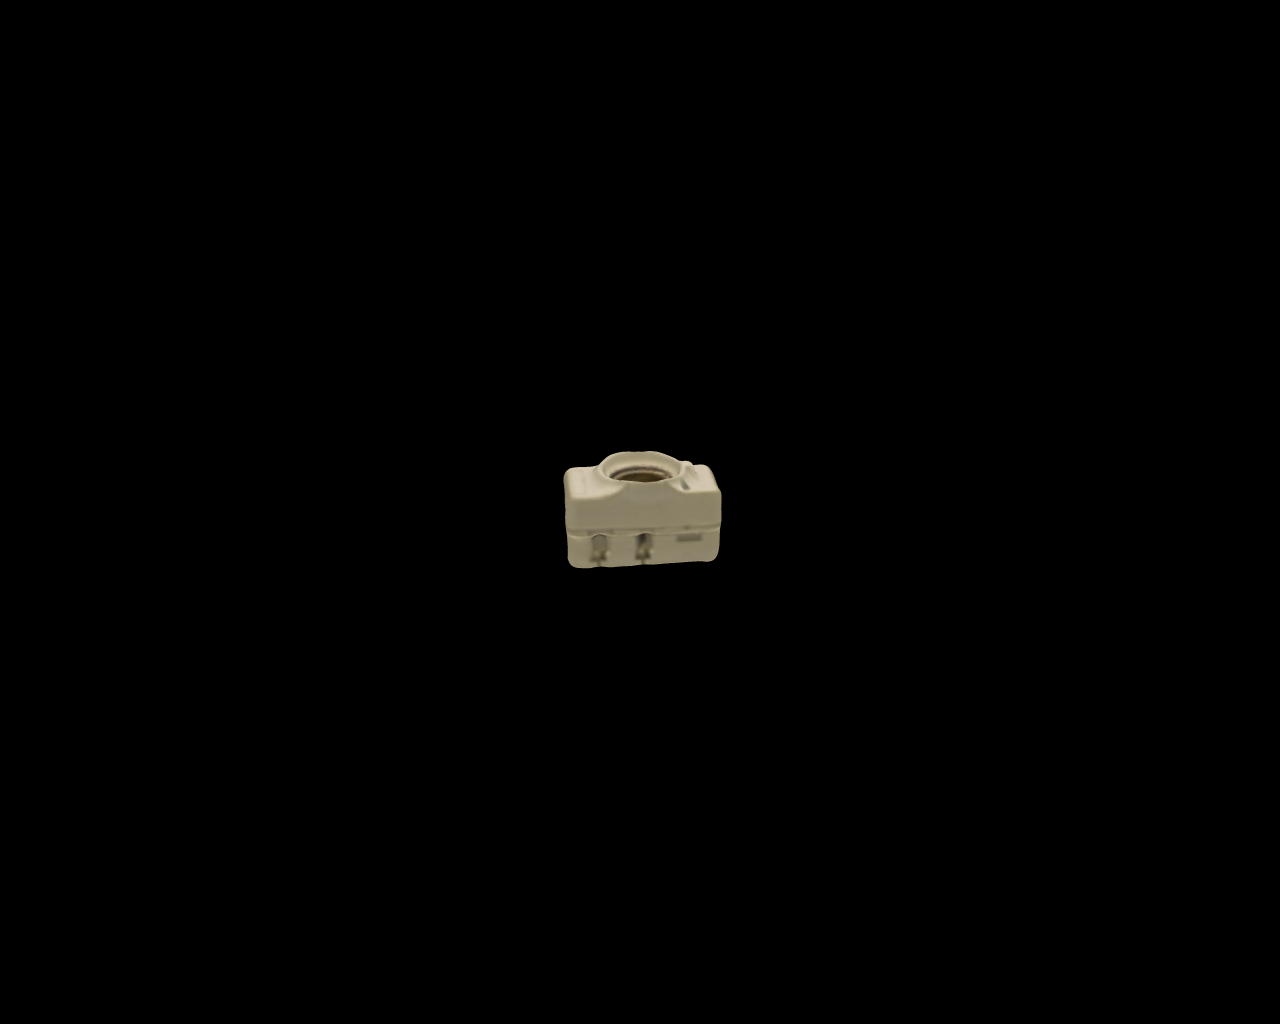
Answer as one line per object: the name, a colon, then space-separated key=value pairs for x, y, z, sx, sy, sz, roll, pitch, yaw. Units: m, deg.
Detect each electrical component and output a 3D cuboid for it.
electrical component: x=0.001 y=-0.003 z=0.650 sx=0.089 sy=0.055 sz=0.050 roll=-2 pitch=24 yaw=-5
